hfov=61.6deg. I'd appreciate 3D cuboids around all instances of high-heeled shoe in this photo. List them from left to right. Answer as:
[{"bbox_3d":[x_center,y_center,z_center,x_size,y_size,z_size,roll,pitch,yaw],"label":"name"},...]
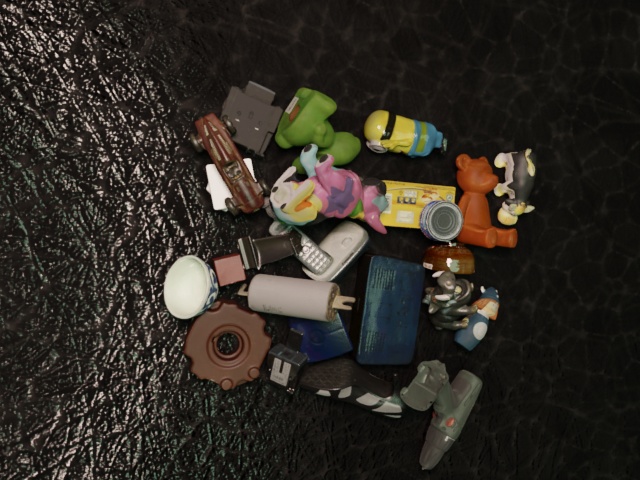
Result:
[{"bbox_3d":[0.071,0.331,1.154,0.249,0.086,0.145,0,127,6],"label":"high-heeled shoe"}]

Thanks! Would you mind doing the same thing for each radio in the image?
[{"bbox_3d":[0.141,0.148,1.146,0.131,0.073,0.229,7,92,-14],"label":"radio"}]

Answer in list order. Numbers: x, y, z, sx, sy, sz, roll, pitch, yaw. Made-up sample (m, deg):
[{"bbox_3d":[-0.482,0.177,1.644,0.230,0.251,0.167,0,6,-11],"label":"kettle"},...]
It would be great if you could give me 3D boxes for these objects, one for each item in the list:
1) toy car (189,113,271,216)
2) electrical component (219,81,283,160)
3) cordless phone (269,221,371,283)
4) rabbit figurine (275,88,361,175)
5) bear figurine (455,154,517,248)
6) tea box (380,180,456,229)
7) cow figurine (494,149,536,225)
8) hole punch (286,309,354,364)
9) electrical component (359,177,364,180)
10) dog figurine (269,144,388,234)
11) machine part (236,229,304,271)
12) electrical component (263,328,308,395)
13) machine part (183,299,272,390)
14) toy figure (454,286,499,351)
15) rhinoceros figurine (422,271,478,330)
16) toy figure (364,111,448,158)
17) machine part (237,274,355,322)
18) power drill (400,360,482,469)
[{"bbox_3d":[-0.170,-0.142,1.016,0.089,0.053,0.202,-28,100,-1],"label":"toy car"},{"bbox_3d":[-0.141,-0.242,1.071,0.115,0.058,0.134,21,88,-15],"label":"electrical component"},{"bbox_3d":[-0.002,-0.004,1.110,0.184,0.088,0.146,42,83,7],"label":"cordless phone"},{"bbox_3d":[0.006,-0.199,1.082,0.170,0.121,0.159,30,89,-28],"label":"rabbit figurine"},{"bbox_3d":[0.355,-0.086,1.163,0.120,0.132,0.195,4,96,-40],"label":"bear figurine"},{"bbox_3d":[0.197,-0.073,1.151,0.170,0.068,0.098,6,92,-15],"label":"tea box"},{"bbox_3d":[0.442,-0.115,1.194,0.068,0.098,0.167,0,92,-20],"label":"cow figurine"},{"bbox_3d":[0.001,0.187,1.108,0.116,0.092,0.142,-23,101,-8],"label":"hole punch"},{"bbox_3d":[0.062,-0.099,1.123,0.102,0.045,0.078,7,104,-19],"label":"electrical component"},{"bbox_3d":[0.032,-0.067,1.035,0.219,0.109,0.191,40,87,-33],"label":"dog figurine"},{"bbox_3d":[-0.102,0.015,1.075,0.139,0.039,0.084,-9,90,20],"label":"machine part"},{"bbox_3d":[-0.065,0.241,1.083,0.075,0.048,0.119,23,111,16],"label":"electrical component"},{"bbox_3d":[-0.186,0.208,1.079,0.179,0.056,0.179,0,91,-13],"label":"machine part"},{"bbox_3d":[0.361,0.175,1.208,0.154,0.058,0.064,-55,141,-8],"label":"toy figure"},{"bbox_3d":[0.270,0.126,1.130,0.112,0.190,0.073,0,58,6],"label":"rhinoceros figurine"},{"bbox_3d":[0.180,-0.221,1.137,0.180,0.082,0.089,4,81,-9],"label":"toy figure"},{"bbox_3d":[-0.051,0.112,1.052,0.243,0.079,0.079,6,91,19],"label":"machine part"},{"bbox_3d":[0.252,0.363,1.145,0.232,0.086,0.207,-52,125,-13],"label":"power drill"}]
